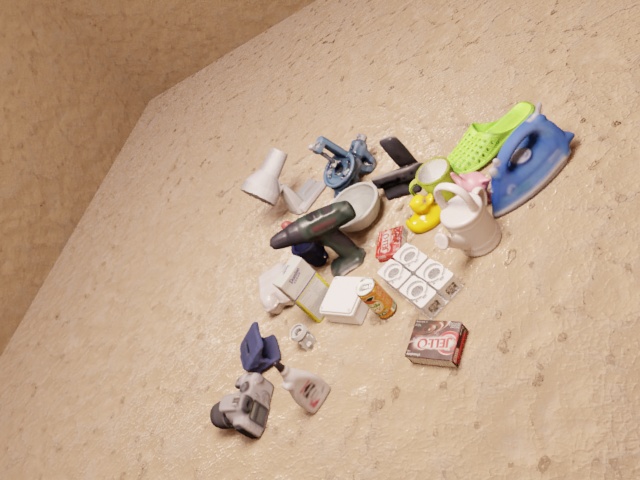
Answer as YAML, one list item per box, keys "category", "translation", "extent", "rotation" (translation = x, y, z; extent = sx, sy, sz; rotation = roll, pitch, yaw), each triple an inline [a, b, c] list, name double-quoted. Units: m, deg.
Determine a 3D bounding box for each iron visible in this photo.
- category: "iron"
  translation: [0.458, -0.186, 1.316]
  extent: [0.258, 0.142, 0.118]
  rotation: [-48, 35, -7]

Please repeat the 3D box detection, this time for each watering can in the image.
- category: "watering can"
  translation: [0.316, -0.051, 1.268]
  extent: [0.100, 0.195, 0.173]
  rotation: [-12, 46, 37]

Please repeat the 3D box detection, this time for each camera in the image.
- category: "camera"
  translation: [-0.201, 0.399, 1.387]
  extent: [0.136, 0.101, 0.143]
  rotation: [-17, 42, 32]

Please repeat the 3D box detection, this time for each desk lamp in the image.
- category: "desk lamp"
  translation: [-0.122, -0.174, 1.814]
  extent: [0.203, 0.214, 0.117]
  rotation: [-53, 36, -13]

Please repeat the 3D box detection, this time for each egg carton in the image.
- category: "egg carton"
  translation: [-0.118, 0.134, 1.612]
  extent: [0.107, 0.070, 0.150]
  rotation: [-34, 36, 14]

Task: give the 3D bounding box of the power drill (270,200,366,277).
- category: "power drill"
  translation: [0.014, 0.005, 1.495]
  extent: [0.229, 0.209, 0.075]
  rotation: [-36, 36, 11]

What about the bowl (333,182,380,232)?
- category: "bowl"
  translation: [0.107, -0.080, 1.610]
  extent: [0.167, 0.075, 0.167]
  rotation: [-26, 38, 23]

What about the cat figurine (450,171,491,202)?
- category: "cat figurine"
  translation: [0.361, -0.131, 1.375]
  extent: [0.067, 0.118, 0.127]
  rotation: [-45, 35, -3]

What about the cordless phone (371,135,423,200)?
- category: "cordless phone"
  translation: [0.193, -0.209, 1.563]
  extent: [0.147, 0.186, 0.094]
  rotation: [-18, 42, 32]

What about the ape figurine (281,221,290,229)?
- category: "ape figurine"
  translation: [-0.082, -0.026, 1.725]
  extent: [0.075, 0.092, 0.078]
  rotation: [12, 62, 50]

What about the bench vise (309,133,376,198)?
- category: "bench vise"
  translation: [0.056, -0.249, 1.711]
  extent: [0.121, 0.220, 0.207]
  rotation: [-10, 47, 38]

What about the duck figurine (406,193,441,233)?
- category: "duck figurine"
  translation: [0.255, -0.074, 1.448]
  extent: [0.104, 0.086, 0.077]
  rotation: [-37, 35, 8]

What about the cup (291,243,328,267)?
- category: "cup"
  translation: [-0.013, 0.035, 1.590]
  extent: [0.092, 0.095, 0.117]
  rotation: [-49, 35, -9]

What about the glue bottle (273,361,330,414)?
- category: "glue bottle"
  translation: [-0.049, 0.313, 1.263]
  extent: [0.037, 0.174, 0.078]
  rotation: [10, 61, 49]

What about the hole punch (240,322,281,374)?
- category: "hole punch"
  translation: [-0.168, 0.285, 1.483]
  extent: [0.101, 0.091, 0.108]
  rotation: [-38, 35, 8]
